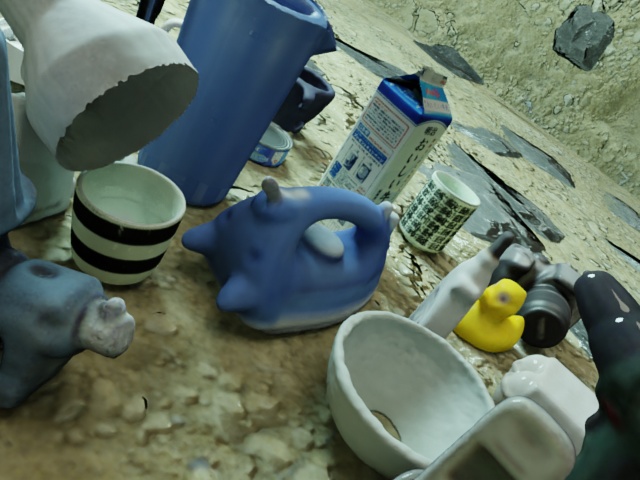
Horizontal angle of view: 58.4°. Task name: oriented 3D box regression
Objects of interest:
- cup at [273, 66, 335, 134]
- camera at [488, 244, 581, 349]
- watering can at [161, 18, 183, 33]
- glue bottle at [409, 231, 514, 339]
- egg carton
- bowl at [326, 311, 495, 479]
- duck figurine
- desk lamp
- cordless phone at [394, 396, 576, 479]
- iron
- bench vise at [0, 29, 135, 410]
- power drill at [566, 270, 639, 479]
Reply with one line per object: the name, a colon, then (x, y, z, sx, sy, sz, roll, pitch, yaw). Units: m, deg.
cup: (-0.035, -0.210, 0.896, 0.092, 0.095, 0.117, 23, 31, -18)
camera: (0.308, 0.079, 0.805, 0.143, 0.100, 0.137, 38, 29, 8)
watering can: (-0.125, -0.264, 0.783, 0.173, 0.194, 0.100, -6, 48, -50)
glue bottle: (0.143, 0.057, 0.596, 0.037, 0.173, 0.078, 35, 29, 2)
egg carton: (0.258, 0.195, 0.613, 0.150, 0.069, 0.107, 44, 30, 17)
bowl: (0.068, 0.145, 0.490, 0.168, 0.074, 0.167, 25, 30, -16)
duck figurine: (0.224, 0.089, 0.721, 0.105, 0.086, 0.077, 20, 32, -24)
desk lamp: (-0.216, -0.112, 0.443, 0.203, 0.213, 0.118, 39, 29, 10)
cordless phone: (0.100, 0.192, 0.337, 0.147, 0.185, 0.094, 45, 31, 19)
iron: (0.005, 0.002, 0.571, 0.259, 0.141, 0.118, 0, 43, -45)
bench vise: (-0.189, -0.023, 0.330, 0.208, 0.219, 0.121, 24, 30, -17)
power drill: (0.234, 0.170, 0.482, 0.076, 0.208, 0.229, 9, 37, -37)
